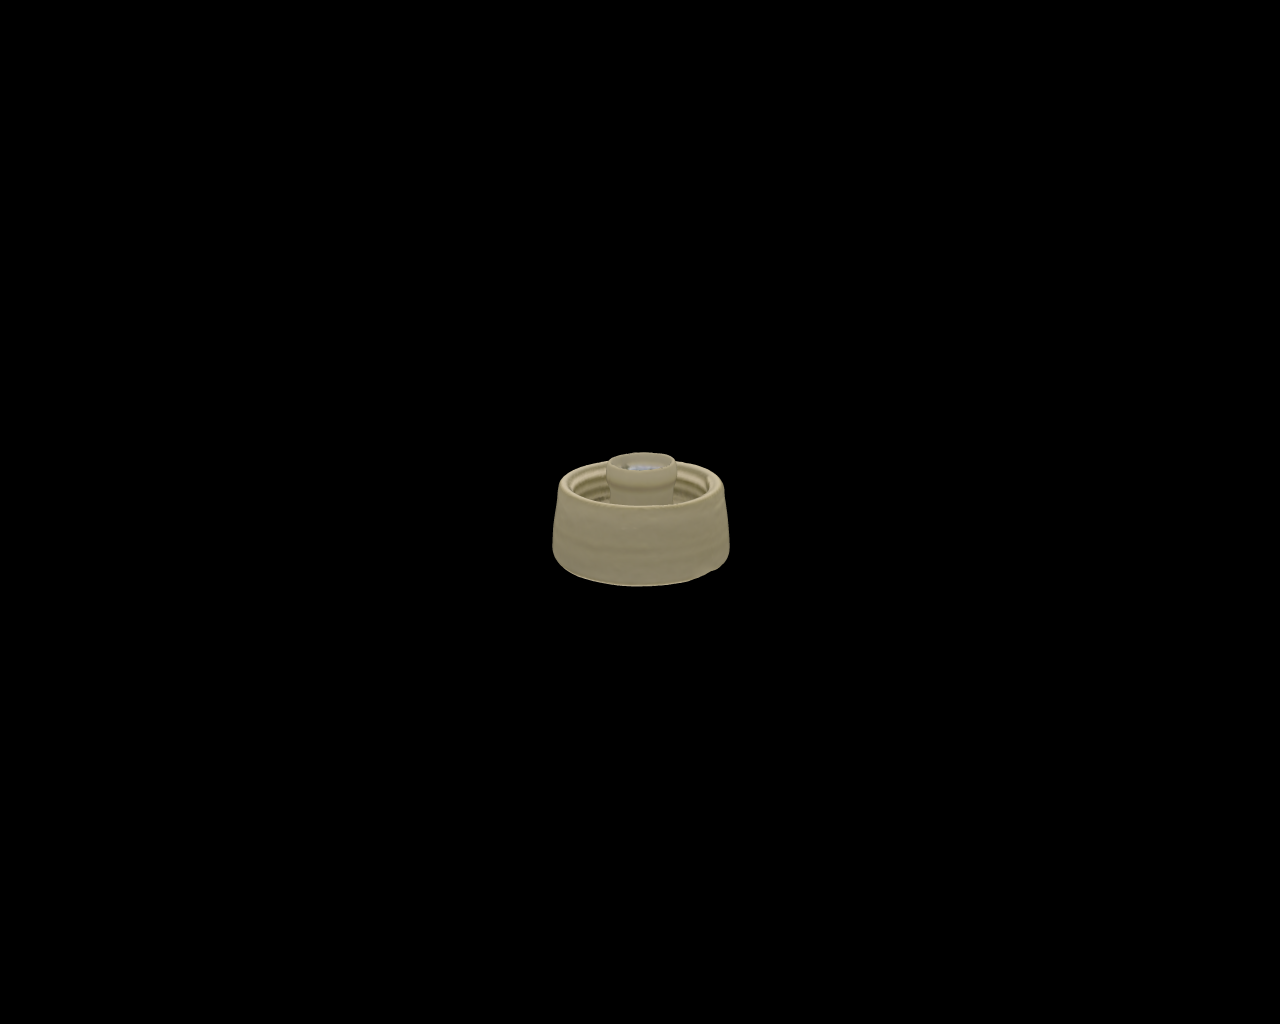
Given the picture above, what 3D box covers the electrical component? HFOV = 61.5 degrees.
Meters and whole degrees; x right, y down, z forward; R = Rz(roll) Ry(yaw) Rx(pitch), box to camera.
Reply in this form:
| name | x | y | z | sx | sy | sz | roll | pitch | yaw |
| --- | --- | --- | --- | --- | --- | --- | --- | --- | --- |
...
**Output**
| name | x | y | z | sx | sy | sz | roll | pitch | yaw |
| --- | --- | --- | --- | --- | --- | --- | --- | --- | --- |
| electrical component | 0.001 | -0.003 | 0.650 | 0.108 | 0.060 | 0.108 | 0 | 18 | 0 |
